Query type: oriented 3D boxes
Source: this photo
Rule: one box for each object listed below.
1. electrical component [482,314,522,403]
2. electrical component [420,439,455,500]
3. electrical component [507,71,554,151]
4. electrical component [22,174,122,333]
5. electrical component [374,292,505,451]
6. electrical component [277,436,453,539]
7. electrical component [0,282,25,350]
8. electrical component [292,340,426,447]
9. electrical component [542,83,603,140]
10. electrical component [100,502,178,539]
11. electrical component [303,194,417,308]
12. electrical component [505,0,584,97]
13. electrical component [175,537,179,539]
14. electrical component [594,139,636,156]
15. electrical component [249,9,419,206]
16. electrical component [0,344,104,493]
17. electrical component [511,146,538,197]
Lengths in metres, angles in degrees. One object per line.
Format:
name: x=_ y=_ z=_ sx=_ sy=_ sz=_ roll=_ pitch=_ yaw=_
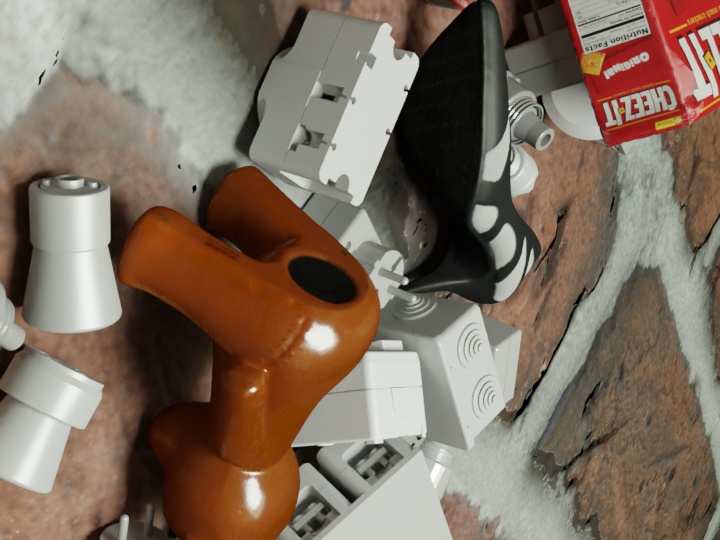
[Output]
electrical component: x=0.085 y=0.081 z=0.846 sx=0.077 sy=0.047 sz=0.065 roll=-29 pitch=131 yaw=-45
electrical component: x=0.054 y=0.150 z=0.847 sx=0.062 sy=0.043 sz=0.043 roll=-63 pitch=148 yaw=-10
electrical component: x=0.107 y=-0.106 z=0.746 sx=0.048 sy=0.062 sz=0.048 roll=-30 pitch=144 yaw=-25
electrical component: x=-0.130 y=-0.010 z=0.481 sx=0.044 sy=0.044 sz=0.065 roll=-20 pitch=120 yaw=-50
electrical component: x=0.043 y=0.063 z=0.716 sx=0.048 sy=0.100 sz=0.099 roll=-38 pitch=122 yaw=-36
electrical component: x=0.002 y=0.193 z=0.759 sx=0.105 sy=0.060 sz=0.186 roll=-39 pitch=140 yaw=-18
electrical component: x=-0.164 y=0.017 z=0.453 sx=0.035 sy=0.035 sz=0.061 roll=-59 pitch=149 yaw=-14
electrical component: x=-0.016 y=0.078 z=0.667 sx=0.062 sy=0.096 sz=0.061 roll=7 pitch=75 yaw=-57
electrical component: x=0.185 y=-0.142 z=0.830 sx=0.051 sy=0.080 sz=0.080 roll=-18 pitch=123 yaw=-57
electrical component: x=-0.126 y=0.165 z=0.589 sx=0.077 sy=0.043 sz=0.079 roll=-14 pitch=121 yaw=-52
electrical component: x=0.000 y=0.000 z=0.643 sx=0.047 sy=0.077 sz=0.065 roll=-54 pitch=146 yaw=-20
electrical component: x=0.139 y=-0.168 z=0.765 sx=0.047 sy=0.066 sz=0.076 roll=-27 pitch=101 yaw=-46
electrical component: x=-0.091 y=0.156 z=0.644 sx=0.035 sy=0.035 sz=0.061 roll=25 pitch=85 yaw=-58
electrical component: x=0.223 y=-0.137 z=0.920 sx=0.055 sy=0.048 sz=0.066 roll=-55 pitch=147 yaw=-5
electrical component: x=-0.017 y=-0.089 z=0.582 sx=0.050 sy=0.056 sz=0.089 roll=32 pitch=79 yaw=-59
electrical component: x=-0.149 y=0.068 z=0.494 sx=0.055 sy=0.045 sz=0.045 roll=-62 pitch=148 yaw=-9
electrical component: x=0.107 y=-0.079 z=0.794 sx=0.061 sy=0.035 sz=0.035 roll=34 pitch=81 yaw=-55
